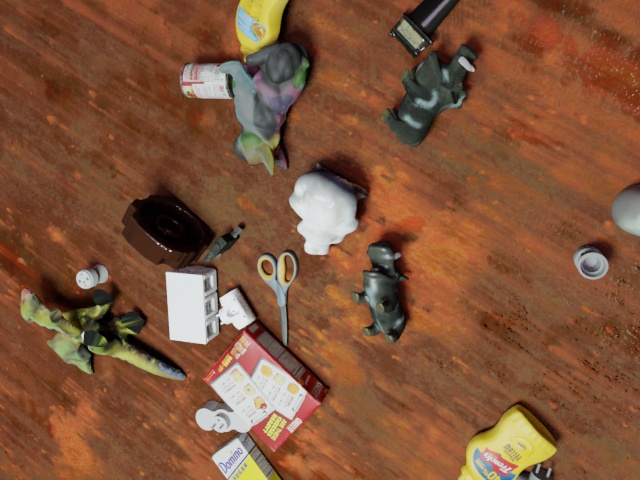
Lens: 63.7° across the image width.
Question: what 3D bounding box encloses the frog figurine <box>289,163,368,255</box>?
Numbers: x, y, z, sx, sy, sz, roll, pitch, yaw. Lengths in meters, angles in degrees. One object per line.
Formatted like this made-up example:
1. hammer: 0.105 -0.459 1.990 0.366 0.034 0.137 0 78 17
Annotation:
1. frog figurine: 0.003 -0.048 0.952 0.137 0.123 0.159 27 97 -8

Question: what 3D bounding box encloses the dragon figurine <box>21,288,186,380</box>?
1. dragon figurine: -0.524 0.243 1.200 0.408 0.125 0.239 42 132 -10
